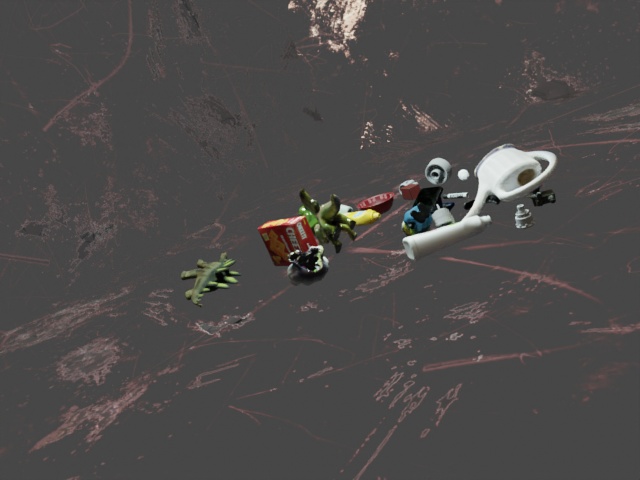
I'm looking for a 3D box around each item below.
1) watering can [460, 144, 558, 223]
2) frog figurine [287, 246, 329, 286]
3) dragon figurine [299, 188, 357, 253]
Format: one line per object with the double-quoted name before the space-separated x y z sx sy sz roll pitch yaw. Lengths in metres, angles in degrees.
"watering can" 0.541 -0.176 1.567 0.346 0.102 0.229 -32 30 7
"frog figurine" -0.039 0.095 1.608 0.139 0.124 0.156 -35 -19 -21
"dragon figurine" 0.005 -0.090 1.796 0.123 0.401 0.246 -42 59 -19
